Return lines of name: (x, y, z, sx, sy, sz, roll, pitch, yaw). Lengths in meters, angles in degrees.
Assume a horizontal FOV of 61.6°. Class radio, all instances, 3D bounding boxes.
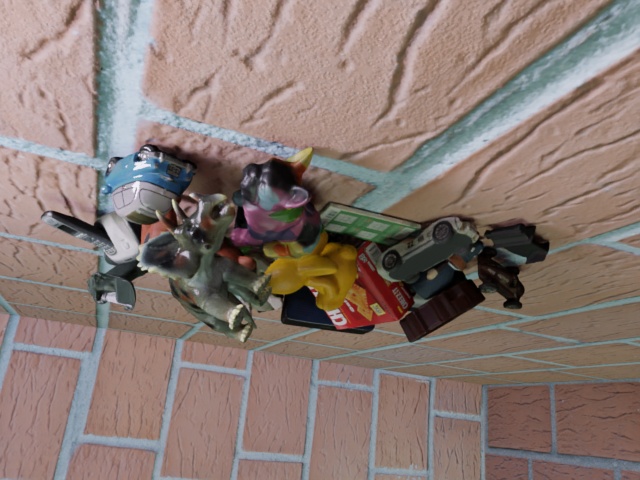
radio: (0.023, 0.157, 1.351, 0.230, 0.131, 0.073, 10, 161, -13)

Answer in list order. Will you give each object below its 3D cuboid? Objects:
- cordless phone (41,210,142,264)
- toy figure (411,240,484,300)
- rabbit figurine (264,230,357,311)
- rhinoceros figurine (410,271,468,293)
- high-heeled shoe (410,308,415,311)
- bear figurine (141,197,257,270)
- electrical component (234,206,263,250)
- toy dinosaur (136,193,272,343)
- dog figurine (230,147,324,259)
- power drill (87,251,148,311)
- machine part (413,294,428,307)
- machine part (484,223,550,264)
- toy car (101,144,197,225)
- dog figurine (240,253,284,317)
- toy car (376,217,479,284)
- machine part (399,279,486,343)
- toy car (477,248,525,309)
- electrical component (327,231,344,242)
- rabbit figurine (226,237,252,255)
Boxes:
cordless phone: (-0.430, -0.027, 1.043, 0.184, 0.089, 0.147, 27, 152, -38)
toy figure: (0.241, 0.048, 1.017, 0.058, 0.154, 0.064, 45, -169, -1)
rabbit figurine: (-0.017, 0.062, 0.994, 0.173, 0.122, 0.162, -4, 154, -31)
rhinoceros figurine: (0.244, 0.074, 1.134, 0.112, 0.073, 0.190, -9, 156, 40)
high-heeled shoe: (0.232, 0.144, 1.393, 0.249, 0.086, 0.145, 26, -170, -5)
bear figurine: (-0.221, 0.007, 0.987, 0.196, 0.132, 0.120, 12, 148, -29)
electrical component: (-0.090, -0.022, 0.986, 0.134, 0.058, 0.115, 9, 163, -7)
toy dinosaur: (-0.186, 0.073, 0.884, 0.192, 0.131, 0.404, 31, 155, 6)
dog figurine: (-0.045, -0.053, 0.813, 0.191, 0.108, 0.219, 16, 156, -25)
power drill: (-0.383, 0.065, 1.167, 0.232, 0.207, 0.085, 11, 122, 9)
machine part: (0.234, 0.123, 1.272, 0.243, 0.079, 0.079, 6, 161, 2)
machine part: (0.360, 0.005, 0.957, 0.084, 0.039, 0.138, -20, 147, 41)
toy car: (-0.262, -0.074, 0.820, 0.162, 0.103, 0.109, -10, 157, 43)
dog figurine: (-0.152, 0.098, 1.279, 0.121, 0.172, 0.190, -8, -178, -2)
toy car: (0.192, 0.019, 0.974, 0.073, 0.056, 0.202, 29, 132, -35)
machine part: (0.244, 0.140, 1.075, 0.179, 0.056, 0.179, -28, 165, -8)
toy car: (0.369, 0.079, 1.089, 0.053, 0.089, 0.202, -8, 155, 36)
electrical component: (-0.002, -0.003, 1.065, 0.063, 0.021, 0.094, 21, 155, -39)
rabbit figurine: (-0.220, 0.025, 1.128, 0.159, 0.121, 0.170, 4, 180, -12)
